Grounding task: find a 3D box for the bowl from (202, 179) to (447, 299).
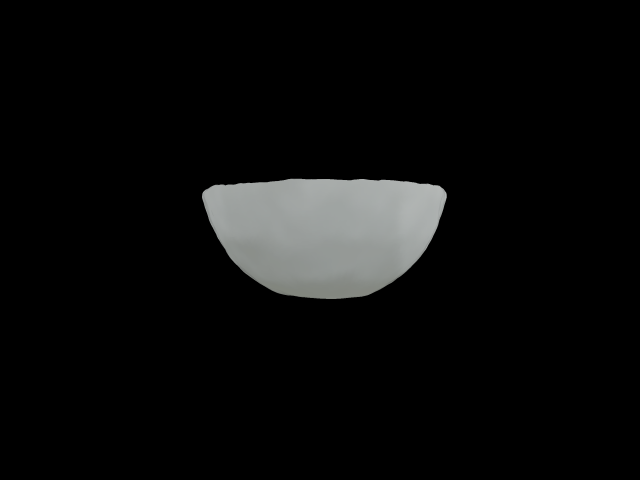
[{"bbox_3d":[0.004,0.001,0.400,0.167,0.075,0.167,0,0,0],"label":"bowl"}]
